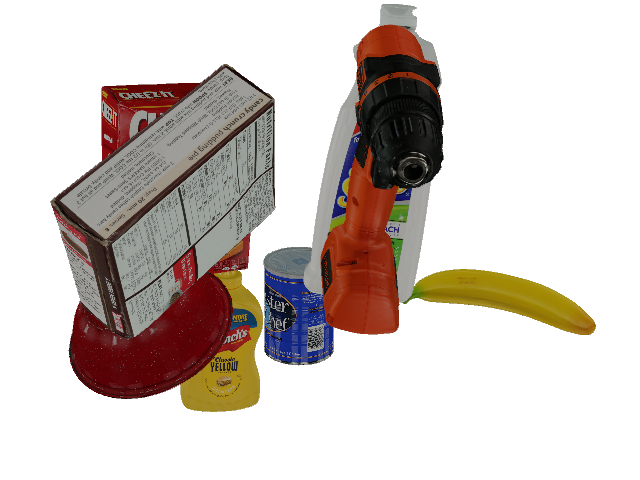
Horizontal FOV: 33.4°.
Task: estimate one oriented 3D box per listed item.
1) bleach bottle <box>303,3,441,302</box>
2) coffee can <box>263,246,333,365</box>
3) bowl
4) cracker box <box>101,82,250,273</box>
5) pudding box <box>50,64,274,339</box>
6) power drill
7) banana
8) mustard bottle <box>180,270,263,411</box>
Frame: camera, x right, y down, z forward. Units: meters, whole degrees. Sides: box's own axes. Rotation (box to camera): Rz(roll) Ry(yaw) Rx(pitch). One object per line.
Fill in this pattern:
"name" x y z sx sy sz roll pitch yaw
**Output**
"bleach bottle" 0.046 -0.076 0.919 0.102 0.251 0.068 7 17 6
"coffee can" -0.030 0.092 1.524 0.103 0.140 0.103 1 22 -1
"bowl" -0.165 0.065 0.982 0.162 0.162 0.055 0 -43 19
"cracker box" -0.158 -0.064 1.192 0.164 0.214 0.072 -6 26 -26
"pudding box" -0.070 -0.017 0.512 0.039 0.113 0.090 34 -29 20
"power drill" 0.042 -0.031 0.718 0.057 0.188 0.184 8 32 -5
"banana" 0.184 0.062 1.104 0.198 0.037 0.069 7 41 12
"mustard bottle" -0.117 0.109 1.280 0.096 0.192 0.058 0 20 -13
